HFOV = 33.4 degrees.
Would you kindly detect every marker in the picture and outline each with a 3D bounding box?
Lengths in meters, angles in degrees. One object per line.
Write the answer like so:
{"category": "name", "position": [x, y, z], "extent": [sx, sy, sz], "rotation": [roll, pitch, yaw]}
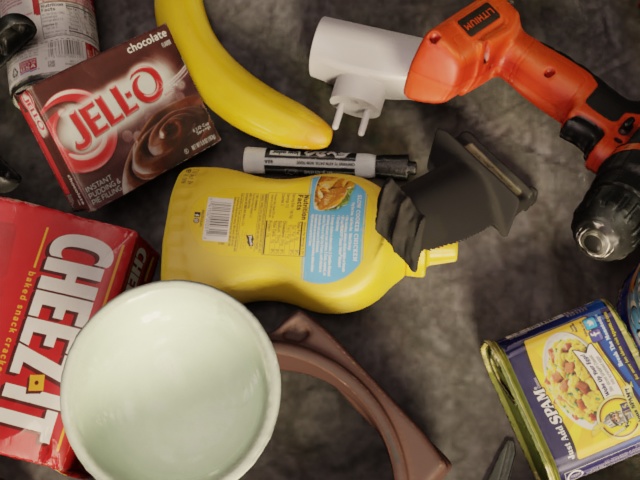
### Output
{"category": "marker", "position": [0.007, -0.053, 0.746], "extent": [0.121, 0.020, 0.020], "rotation": [3, 75, 7]}

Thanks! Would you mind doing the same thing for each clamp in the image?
{"category": "clamp", "position": [-0.262, -0.083, 0.745], "extent": [0.172, 0.039, 0.120], "rotation": [-10, 72, 34]}

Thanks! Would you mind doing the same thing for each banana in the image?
{"category": "banana", "position": [-0.068, -0.130, 0.761], "extent": [0.070, 0.037, 0.198], "rotation": [-36, 73, 11]}

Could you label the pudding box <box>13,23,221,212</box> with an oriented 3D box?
{"category": "pudding box", "position": [-0.135, -0.082, 0.721], "extent": [0.113, 0.039, 0.090], "rotation": [-34, 108, -32]}

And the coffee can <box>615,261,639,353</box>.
{"category": "coffee can", "position": [0.238, 0.034, 0.633], "extent": [0.103, 0.140, 0.103], "rotation": [-2, 74, 6]}

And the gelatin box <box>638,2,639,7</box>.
{"category": "gelatin box", "position": [0.280, -0.166, 0.741], "extent": [0.089, 0.030, 0.073], "rotation": [-32, 74, -4]}

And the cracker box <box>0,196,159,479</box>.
{"category": "cracker box", "position": [-0.237, 0.052, 0.717], "extent": [0.214, 0.072, 0.164], "rotation": [13, 77, 9]}

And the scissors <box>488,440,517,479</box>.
{"category": "scissors", "position": [0.097, 0.225, 0.643], "extent": [0.096, 0.016, 0.201], "rotation": [25, 77, 46]}

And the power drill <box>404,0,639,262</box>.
{"category": "power drill", "position": [0.150, -0.076, 0.679], "extent": [0.188, 0.057, 0.184], "rotation": [36, 42, 15]}

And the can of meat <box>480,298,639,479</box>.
{"category": "can of meat", "position": [0.160, 0.096, 0.669], "extent": [0.084, 0.057, 0.102], "rotation": [-22, 74, -2]}

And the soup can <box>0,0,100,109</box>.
{"category": "soup can", "position": [-0.194, -0.149, 0.769], "extent": [0.068, 0.068, 0.102], "rotation": [-11, 74, 3]}

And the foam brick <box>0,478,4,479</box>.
{"category": "foam brick", "position": [-0.231, 0.175, 0.694], "extent": [0.078, 0.051, 0.053], "rotation": [24, 78, 12]}

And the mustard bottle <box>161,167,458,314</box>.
{"category": "mustard bottle", "position": [-0.005, 0.001, 0.711], "extent": [0.191, 0.058, 0.096], "rotation": [2, 60, 7]}
